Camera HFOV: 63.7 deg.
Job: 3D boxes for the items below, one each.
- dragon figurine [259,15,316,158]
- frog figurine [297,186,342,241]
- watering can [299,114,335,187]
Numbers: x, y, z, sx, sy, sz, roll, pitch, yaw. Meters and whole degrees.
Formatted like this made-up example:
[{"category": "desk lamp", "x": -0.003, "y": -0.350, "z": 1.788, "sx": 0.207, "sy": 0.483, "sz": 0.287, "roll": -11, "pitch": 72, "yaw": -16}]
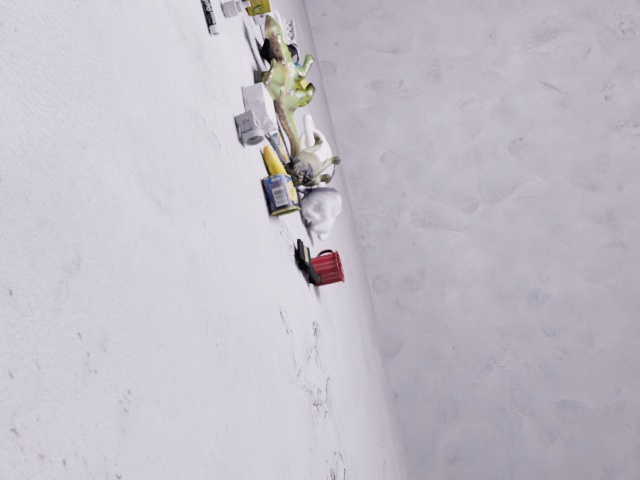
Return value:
[{"category": "dragon figurine", "x": -0.111, "y": -0.395, "z": 1.403, "sx": 0.245, "sy": 0.122, "sz": 0.406, "roll": -25, "pitch": 116, "yaw": -63}, {"category": "frog figurine", "x": 0.005, "y": -0.076, "z": 1.511, "sx": 0.138, "sy": 0.122, "sz": 0.159, "roll": -7, "pitch": 92, "yaw": -49}, {"category": "watering can", "x": -0.007, "y": -0.248, "z": 1.719, "sx": 0.221, "sy": 0.104, "sz": 0.353, "roll": 58, "pitch": 20, "yaw": -68}]
